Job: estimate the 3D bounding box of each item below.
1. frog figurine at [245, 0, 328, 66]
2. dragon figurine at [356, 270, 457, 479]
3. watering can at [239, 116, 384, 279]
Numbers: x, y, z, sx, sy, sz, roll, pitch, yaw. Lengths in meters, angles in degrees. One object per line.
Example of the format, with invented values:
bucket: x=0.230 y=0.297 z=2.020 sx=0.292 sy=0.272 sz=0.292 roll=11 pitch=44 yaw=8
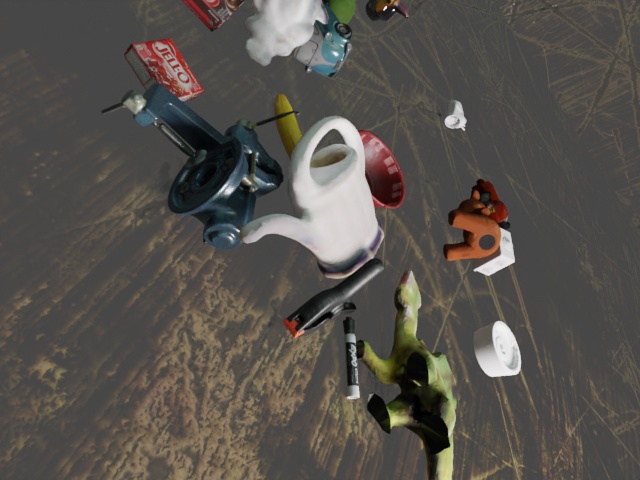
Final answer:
frog figurine: x=-0.074 y=-0.387 z=0.885 sx=0.161 sy=0.137 sz=0.122 roll=-44 pitch=6 yaw=-16
dragon figurine: x=0.182 y=0.250 z=0.826 sx=0.121 sy=0.415 sz=0.242 roll=-24 pitch=-15 yaw=30
watering can: x=0.002 y=-0.037 z=0.743 sx=0.104 sy=0.220 sz=0.355 roll=-3 pitch=34 yaw=30
